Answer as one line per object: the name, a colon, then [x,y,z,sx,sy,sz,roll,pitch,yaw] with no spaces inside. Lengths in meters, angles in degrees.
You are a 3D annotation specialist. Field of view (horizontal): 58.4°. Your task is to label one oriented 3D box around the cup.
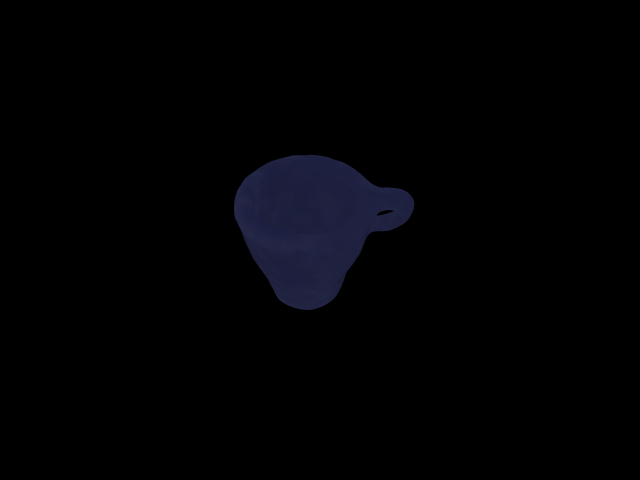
cup: [0.004,0.001,0.400,0.118,0.095,0.091,-4,46,-4]
